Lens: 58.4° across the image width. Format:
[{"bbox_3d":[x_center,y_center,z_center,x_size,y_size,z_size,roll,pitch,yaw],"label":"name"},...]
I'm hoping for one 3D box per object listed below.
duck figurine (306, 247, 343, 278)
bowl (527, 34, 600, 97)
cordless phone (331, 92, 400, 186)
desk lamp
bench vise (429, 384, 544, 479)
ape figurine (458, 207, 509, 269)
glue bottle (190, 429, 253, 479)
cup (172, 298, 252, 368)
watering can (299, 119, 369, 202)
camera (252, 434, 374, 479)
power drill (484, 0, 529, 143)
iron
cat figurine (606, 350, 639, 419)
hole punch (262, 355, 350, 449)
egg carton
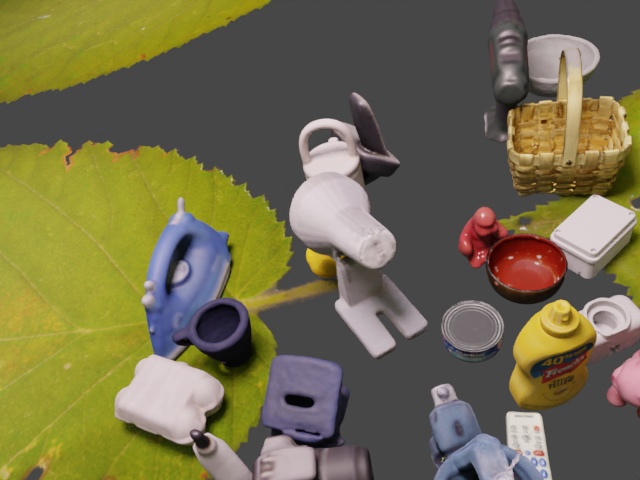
[{"bbox_3d":[0.009,0.003,0.952,0.077,0.086,0.104,-7,47,9],"label":"duck figurine"},{"bbox_3d":[0.464,-0.336,1.144,0.167,0.075,0.167,-8,47,9],"label":"bowl"},{"bbox_3d":[0.073,-0.208,1.058,0.094,0.185,0.147,-31,48,-13],"label":"cordless phone"},{"bbox_3d":[0.057,0.027,0.829,0.118,0.214,0.202,-30,48,-12],"label":"desk lamp"},{"bbox_3d":[0.154,0.241,0.603,0.121,0.220,0.206,-31,48,-13],"label":"bench vise"},{"bbox_3d":[0.255,-0.013,0.895,0.077,0.092,0.076,-3,48,13],"label":"ape figurine"},{"bbox_3d":[-0.120,0.266,0.687,0.077,0.173,0.037,29,61,34],"label":"glue bottle"},{"bbox_3d":[-0.151,0.151,0.854,0.117,0.095,0.091,-16,46,1],"label":"cup"},{"bbox_3d":[0.024,-0.121,0.986,0.101,0.194,0.172,-23,47,-5],"label":"watering can"},{"bbox_3d":[-0.005,0.298,0.677,0.136,0.101,0.143,-10,47,6],"label":"camera"},{"bbox_3d":[0.341,-0.297,1.050,0.075,0.209,0.229,-2,48,14],"label":"power drill"},{"bbox_3d":[-0.237,0.060,0.928,0.118,0.142,0.258,-1,49,15],"label":"iron"},{"bbox_3d":[0.394,0.159,0.683,0.067,0.118,0.128,29,61,35],"label":"cat figurine"},{"bbox_3d":[-0.019,0.216,0.762,0.108,0.091,0.101,4,50,18],"label":"hole punch"},{"bbox_3d":[-0.214,0.228,0.819,0.150,0.069,0.107,11,52,24],"label":"egg carton"}]
